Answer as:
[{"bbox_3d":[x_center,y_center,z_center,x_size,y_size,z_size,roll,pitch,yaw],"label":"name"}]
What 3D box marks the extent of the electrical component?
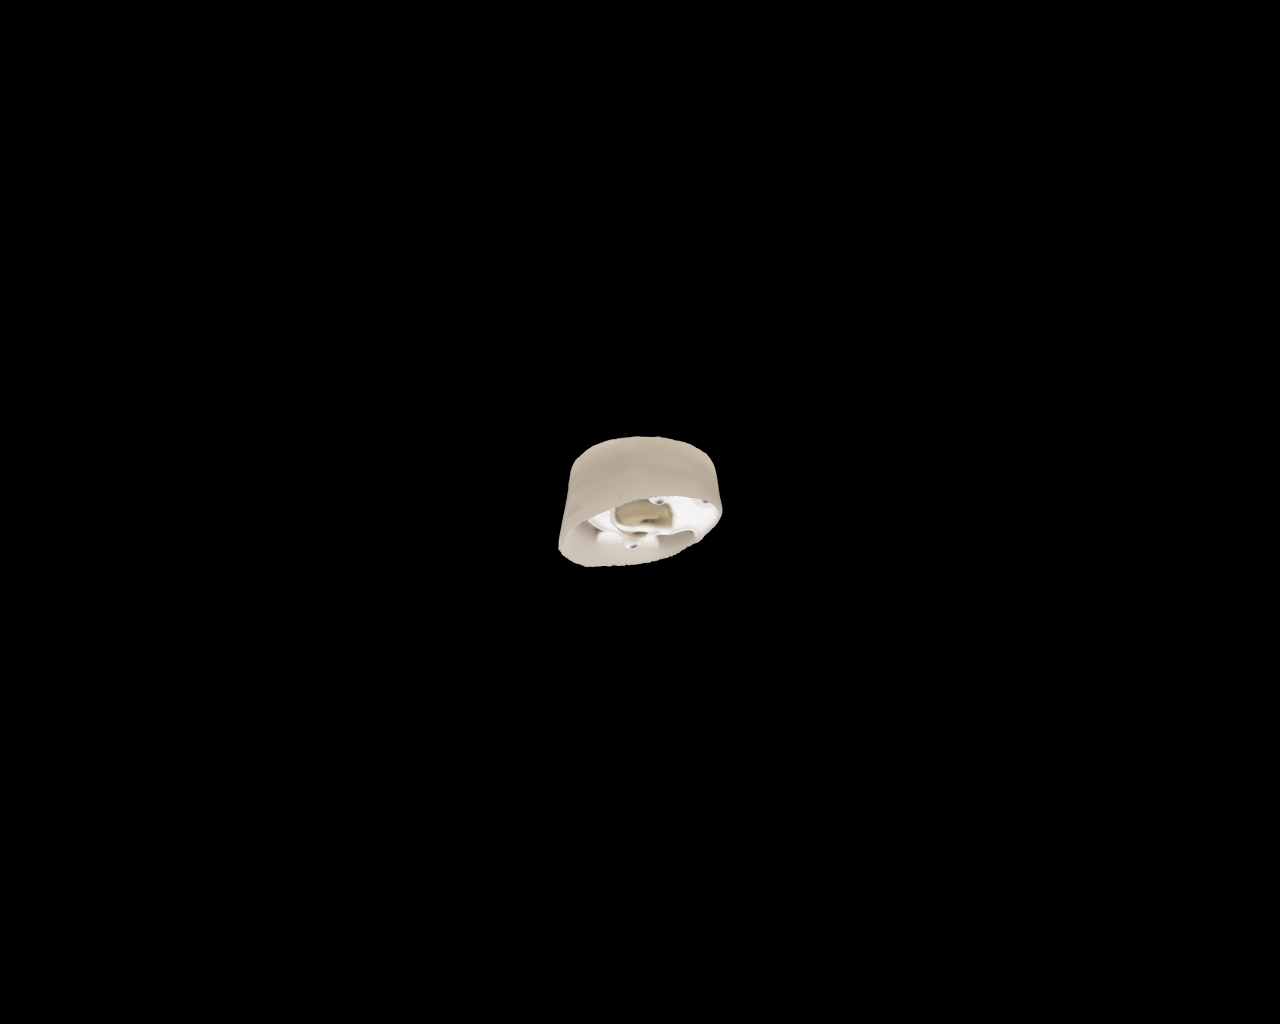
[{"bbox_3d":[0.001,-0.003,0.650,0.099,0.064,0.099,0,-28,0],"label":"electrical component"}]
